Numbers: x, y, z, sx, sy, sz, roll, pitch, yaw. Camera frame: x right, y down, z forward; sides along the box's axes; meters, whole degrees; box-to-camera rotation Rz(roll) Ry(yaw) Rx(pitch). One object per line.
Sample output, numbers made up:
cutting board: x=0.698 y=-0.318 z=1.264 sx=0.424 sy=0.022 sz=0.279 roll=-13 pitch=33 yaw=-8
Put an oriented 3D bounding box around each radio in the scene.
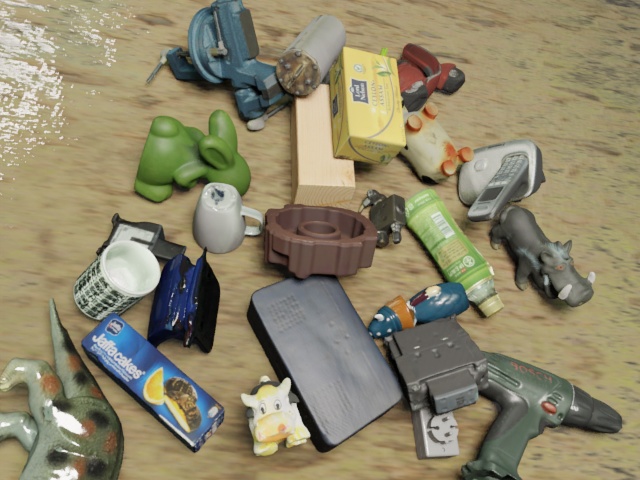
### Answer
radio: x=0.004 y=0.157 z=0.748 sx=0.131 sy=0.073 sz=0.230 roll=-23 pitch=70 yaw=-22

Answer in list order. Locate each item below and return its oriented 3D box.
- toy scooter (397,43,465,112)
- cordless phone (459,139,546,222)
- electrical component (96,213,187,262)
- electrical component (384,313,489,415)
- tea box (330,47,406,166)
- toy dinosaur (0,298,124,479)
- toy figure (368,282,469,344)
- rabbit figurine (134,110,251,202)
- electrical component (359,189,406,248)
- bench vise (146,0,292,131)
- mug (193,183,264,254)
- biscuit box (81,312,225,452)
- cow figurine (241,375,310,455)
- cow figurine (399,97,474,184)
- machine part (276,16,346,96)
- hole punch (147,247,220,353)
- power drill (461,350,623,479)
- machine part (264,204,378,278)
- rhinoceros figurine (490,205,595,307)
toy scooter: x=0.179 y=-0.319 z=1.032 sx=0.184 sy=0.075 sz=0.135 roll=-29 pitch=71 yaw=-26
cordless phone: x=0.272 y=-0.079 z=0.879 sx=0.184 sy=0.147 sz=0.088 roll=-44 pitch=113 yaw=-31
electrical component: x=-0.256 y=0.012 z=0.790 sx=0.119 sy=0.047 sz=0.075 roll=13 pitch=61 yaw=-4
electrical component: x=0.161 y=0.171 z=0.730 sx=0.115 sy=0.058 sz=0.134 roll=-19 pitch=32 yaw=-3
tea box: x=0.073 y=-0.211 z=0.852 sx=0.098 sy=0.068 sz=0.169 roll=5 pitch=67 yaw=-20
toy dinosaur: x=-0.295 y=0.264 z=0.609 sx=0.192 sy=0.131 sz=0.405 roll=21 pitch=57 yaw=-19
toy figure: x=0.143 y=0.107 z=0.801 sx=0.154 sy=0.058 sz=0.064 roll=-17 pitch=94 yaw=-1
rabbit figurine: x=-0.182 y=-0.131 z=0.837 sx=0.170 sy=0.159 sz=0.121 roll=19 pitch=49 yaw=-17
electrical component: x=0.099 y=-0.035 z=0.873 sx=0.045 sy=0.078 sz=0.102 roll=19 pitch=63 yaw=-27
bench vise: x=-0.173 y=-0.296 z=0.921 sx=0.241 sy=0.223 sz=0.129 roll=9 pitch=51 yaw=29
mug: x=-0.139 y=-0.034 z=0.803 sx=0.110 sy=0.107 sz=0.081 roll=12 pitch=62 yaw=-2
biscuit box: x=-0.217 y=0.183 z=0.698 sx=0.203 sy=0.062 sz=0.059 roll=37 pitch=61 yaw=10
cow figurine: x=-0.056 y=0.206 z=0.655 sx=0.068 sy=0.167 sz=0.098 roll=-13 pitch=67 yaw=-10
cow figurine: x=0.161 y=-0.181 z=0.941 sx=0.085 sy=0.127 sz=0.195 roll=-41 pitch=90 yaw=-24
machine part: x=-0.012 y=-0.312 z=0.902 sx=0.079 sy=0.079 sz=0.243 roll=21 pitch=43 yaw=1
hole punch: x=-0.192 y=0.087 z=0.729 sx=0.092 sy=0.115 sz=0.142 roll=6 pitch=61 yaw=2
power drill: x=0.292 y=0.263 z=0.727 sx=0.232 sy=0.086 sz=0.207 roll=29 pitch=56 yaw=9
machine part: x=-0.002 y=-0.002 z=0.794 sx=0.179 sy=0.056 sz=0.179 roll=5 pitch=22 yaw=-2
rhinoceros figurine: x=0.358 y=0.026 z=0.860 sx=0.073 sy=0.112 sz=0.190 roll=-18 pitch=59 yaw=-21
